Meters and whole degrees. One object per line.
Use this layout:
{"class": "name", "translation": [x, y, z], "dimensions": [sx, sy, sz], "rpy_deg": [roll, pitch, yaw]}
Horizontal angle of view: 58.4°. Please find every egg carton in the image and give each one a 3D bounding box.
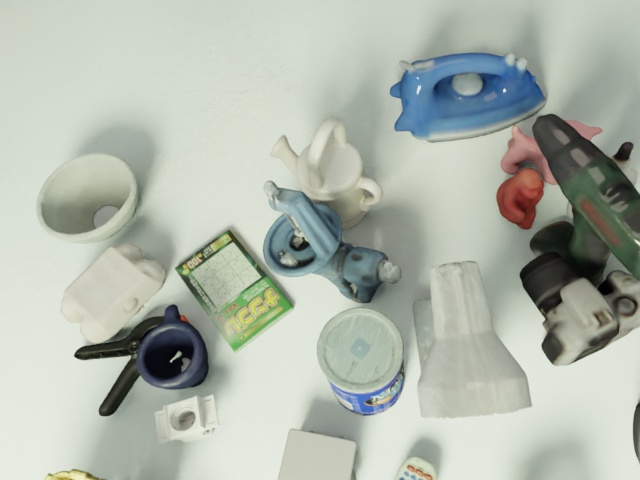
{"class": "egg carton", "translation": [-0.311, 0.079, 0.866], "dimensions": [0.107, 0.069, 0.150], "rpy_deg": [33, 72, 23]}

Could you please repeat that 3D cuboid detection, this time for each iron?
{"class": "iron", "translation": [0.242, -0.249, 0.916], "dimensions": [0.258, 0.142, 0.118], "rpy_deg": [-7, 61, 5]}

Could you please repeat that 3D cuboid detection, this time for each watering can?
{"class": "watering can", "translation": [0.008, -0.102, 0.843], "dimensions": [0.172, 0.194, 0.101], "rpy_deg": [3, 63, 10]}

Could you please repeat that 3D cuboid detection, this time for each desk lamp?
{"class": "desk lamp", "translation": [0.166, 0.127, 0.686], "dimensions": [0.118, 0.214, 0.203], "rpy_deg": [-7, 61, 5]}

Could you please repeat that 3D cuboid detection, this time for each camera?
{"class": "camera", "translation": [0.341, 0.074, 0.753], "dimensions": [0.143, 0.101, 0.136], "rpy_deg": [-25, 61, -5]}

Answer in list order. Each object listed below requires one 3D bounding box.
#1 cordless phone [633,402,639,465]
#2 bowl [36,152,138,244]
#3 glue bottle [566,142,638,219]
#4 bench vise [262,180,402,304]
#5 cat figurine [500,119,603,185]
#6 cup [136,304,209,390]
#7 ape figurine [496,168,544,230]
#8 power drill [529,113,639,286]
{"class": "cordless phone", "translation": [0.436, 0.202, 0.622], "dimensions": [0.147, 0.185, 0.094], "rpy_deg": [-6, 61, 6]}
{"class": "bowl", "translation": [-0.370, -0.057, 0.944], "dimensions": [0.167, 0.075, 0.167], "rpy_deg": [-3, 62, 7]}
{"class": "glue bottle", "translation": [0.395, -0.078, 0.784], "dimensions": [0.078, 0.173, 0.037], "rpy_deg": [14, 65, 16]}
{"class": "bench vise", "translation": [0.009, -0.008, 0.778], "dimensions": [0.207, 0.220, 0.121], "rpy_deg": [3, 63, 10]}
{"class": "cat figurine", "translation": [0.345, -0.145, 0.858], "dimensions": [0.127, 0.118, 0.067], "rpy_deg": [15, 66, 16]}
{"class": "cup", "translation": [-0.193, 0.157, 0.792], "dimensions": [0.091, 0.095, 0.117], "rpy_deg": [-11, 61, 3]}
{"class": "ape figurine", "translation": [0.299, -0.070, 0.841], "dimensions": [0.078, 0.092, 0.076], "rpy_deg": [-32, 62, -8]}
{"class": "power drill", "translation": [0.342, -0.029, 0.746], "dimensions": [0.076, 0.209, 0.229], "rpy_deg": [-31, 62, -8]}
